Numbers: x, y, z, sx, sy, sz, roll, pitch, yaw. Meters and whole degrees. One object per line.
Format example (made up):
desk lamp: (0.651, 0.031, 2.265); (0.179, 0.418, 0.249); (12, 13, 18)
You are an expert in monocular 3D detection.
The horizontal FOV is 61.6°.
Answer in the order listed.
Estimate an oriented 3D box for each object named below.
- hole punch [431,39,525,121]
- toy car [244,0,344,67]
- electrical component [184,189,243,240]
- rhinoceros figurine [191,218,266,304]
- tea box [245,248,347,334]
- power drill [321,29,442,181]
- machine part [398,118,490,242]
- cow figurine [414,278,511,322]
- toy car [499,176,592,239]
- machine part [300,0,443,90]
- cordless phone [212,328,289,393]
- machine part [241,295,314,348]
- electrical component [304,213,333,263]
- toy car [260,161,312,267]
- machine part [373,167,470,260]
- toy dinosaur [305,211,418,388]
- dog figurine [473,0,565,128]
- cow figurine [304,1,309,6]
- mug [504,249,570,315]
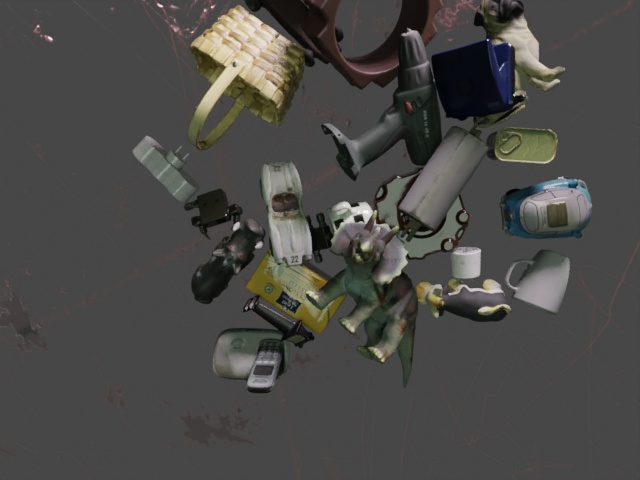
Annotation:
hole punch: (0.248, -0.258, 0.870); (0.142, 0.092, 0.115); (-1, 93, 43)
toy car: (-0.045, -0.394, 0.957); (0.202, 0.053, 0.089); (45, 78, -5)
electrical component: (-0.201, -0.050, 1.026); (0.102, 0.045, 0.078); (-23, 68, 5)
rhinoceros figurine: (-0.174, 0.035, 1.001); (0.073, 0.112, 0.190); (43, 107, -1)
tea box: (-0.043, 0.089, 1.021); (0.170, 0.068, 0.098); (31, 99, -2)
power drill: (0.109, -0.211, 0.918); (0.207, 0.086, 0.231); (-33, 123, -11)
machine part: (0.209, -0.103, 0.916); (0.079, 0.079, 0.243); (32, 95, -1)
cow figurine: (0.258, 0.115, 0.989); (0.167, 0.098, 0.068); (2, 105, 4)
toy car: (0.409, -0.053, 0.951); (0.162, 0.103, 0.109); (-6, 97, 3)
machine part: (0.084, -0.372, 0.887); (0.201, 0.087, 0.200); (-46, 134, 8)
cordless phone: (-0.135, 0.235, 0.991); (0.147, 0.184, 0.088); (2, 103, 4)
machine part: (-0.078, 0.152, 0.995); (0.139, 0.084, 0.039); (34, 64, -6)
electrical component: (-0.002, -0.003, 1.011); (0.063, 0.021, 0.094); (-8, 100, 43)
toy car: (-0.063, -0.049, 0.976); (0.073, 0.056, 0.201); (-7, 73, -15)
machine part: (0.184, -0.049, 0.990); (0.179, 0.056, 0.179); (1, 98, 5)
toy dinosaur: (0.114, 0.106, 0.965); (0.192, 0.131, 0.404); (-48, 134, -9)
dog figurine: (0.303, -0.312, 0.932); (0.172, 0.121, 0.190); (-34, 81, 5)
cow figurine: (-0.016, -0.469, 0.904); (0.195, 0.085, 0.127); (-19, 90, -18)
mug: (0.400, 0.068, 0.986); (0.110, 0.081, 0.107); (25, 88, 6)
